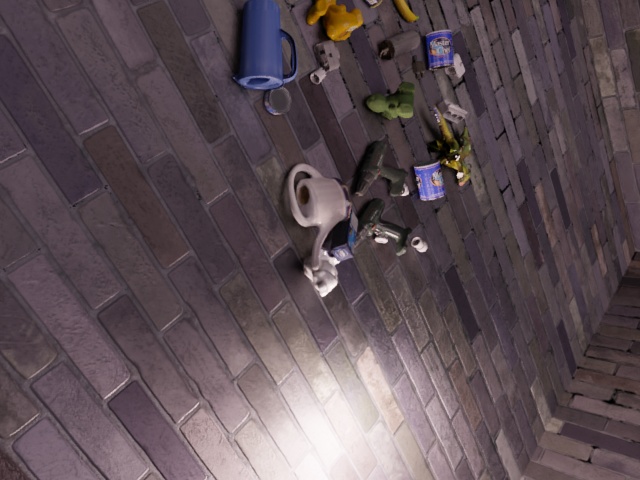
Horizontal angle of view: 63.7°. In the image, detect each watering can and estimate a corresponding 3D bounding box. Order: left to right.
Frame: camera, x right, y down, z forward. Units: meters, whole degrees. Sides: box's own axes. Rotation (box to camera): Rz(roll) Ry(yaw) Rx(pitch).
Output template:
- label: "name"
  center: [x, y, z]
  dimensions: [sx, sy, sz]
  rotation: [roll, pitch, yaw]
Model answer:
- label: "watering can"
  center: [0.005, -0.083, 1.656]
  dimensions: [0.225, 0.350, 0.103]
  rotation: [-7, -12, -39]

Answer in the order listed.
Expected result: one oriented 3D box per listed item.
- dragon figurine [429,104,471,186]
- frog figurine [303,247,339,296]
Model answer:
- label: "dragon figurine"
  center: [0.570, -0.408, 2.184]
  dimensions: [0.122, 0.404, 0.247]
  rotation: [2, 28, 37]
- label: "frog figurine"
  center: [0.004, 0.116, 1.646]
  dimensions: [0.122, 0.135, 0.163]
  rotation: [-12, 51, 22]
